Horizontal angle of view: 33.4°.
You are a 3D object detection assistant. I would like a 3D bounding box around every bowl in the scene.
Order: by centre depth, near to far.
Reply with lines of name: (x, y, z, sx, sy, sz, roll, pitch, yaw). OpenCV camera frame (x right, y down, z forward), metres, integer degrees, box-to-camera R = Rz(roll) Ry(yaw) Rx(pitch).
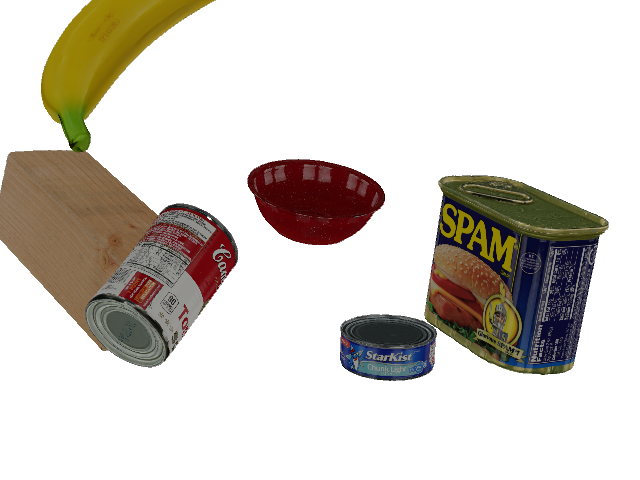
bowl: (-0.008, -0.039, 1.244, 0.162, 0.055, 0.162, 7, 27, -4)

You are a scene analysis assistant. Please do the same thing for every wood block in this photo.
wood block: (-0.211, 0.002, 0.991, 0.090, 0.091, 0.206, -6, 34, -45)

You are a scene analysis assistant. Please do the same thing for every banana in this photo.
banana: (-0.083, -0.119, 0.564, 0.070, 0.197, 0.037, 31, -27, 19)

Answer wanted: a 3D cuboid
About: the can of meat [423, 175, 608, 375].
can of meat: (0.104, 0.017, 0.592, 0.057, 0.084, 0.102, -3, 20, -28)

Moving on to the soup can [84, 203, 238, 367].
soup can: (-0.112, 0.031, 0.758, 0.069, 0.068, 0.102, 0, 40, 33)

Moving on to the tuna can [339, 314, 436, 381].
tuna can: (0.060, 0.095, 0.951, 0.086, 0.034, 0.086, 2, 14, -1)
